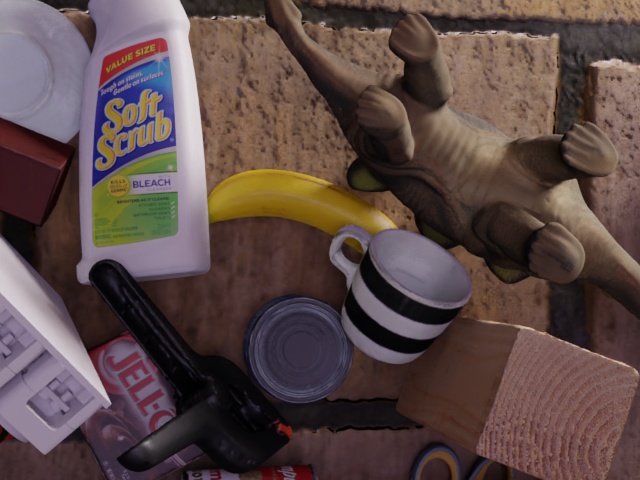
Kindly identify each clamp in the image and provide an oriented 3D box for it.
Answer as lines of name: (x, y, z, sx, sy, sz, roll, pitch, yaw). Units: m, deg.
clamp: (-0.086, 0.122, 0.765, 0.036, 0.164, 0.209, -31, 134, 17)

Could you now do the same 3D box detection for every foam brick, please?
foam brick: (-0.230, -0.053, 0.794, 0.078, 0.053, 0.051, 23, 111, -8)

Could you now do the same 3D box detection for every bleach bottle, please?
bleach bottle: (-0.143, -0.095, 0.813, 0.102, 0.068, 0.251, -6, 85, 3)

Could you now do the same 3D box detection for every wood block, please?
wood block: (0.135, 0.113, 0.781, 0.090, 0.206, 0.090, 21, 85, -9)

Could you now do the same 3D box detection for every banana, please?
banana: (-0.005, -0.016, 0.850, 0.197, 0.037, 0.070, 14, 116, -6)

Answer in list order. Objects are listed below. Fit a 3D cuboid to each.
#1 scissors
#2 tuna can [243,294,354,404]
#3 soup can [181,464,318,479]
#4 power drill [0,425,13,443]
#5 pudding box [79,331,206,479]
scissors: (0.087, 0.254, 0.865, 0.096, 0.016, 0.201, 34, 83, -9)
tuna can: (-0.017, 0.086, 0.844, 0.086, 0.034, 0.086, 0, 89, -10)
soup can: (-0.054, 0.208, 0.818, 0.102, 0.068, 0.068, 0, 89, -9)
power drill: (-0.285, 0.072, 0.734, 0.057, 0.184, 0.187, -40, 86, -6)
pudding box: (-0.140, 0.128, 0.820, 0.090, 0.039, 0.113, -26, 93, -10)
